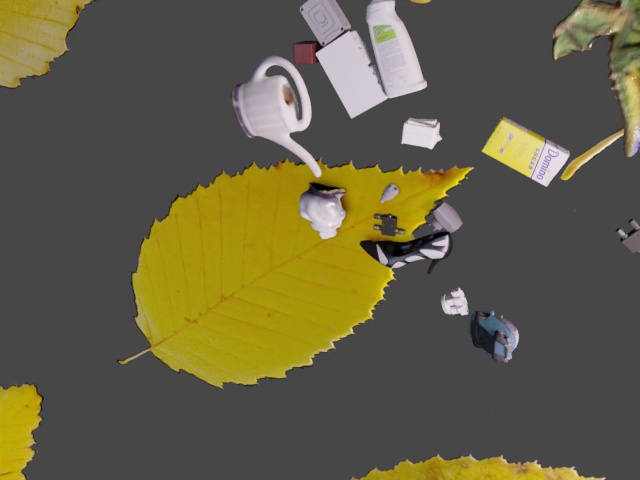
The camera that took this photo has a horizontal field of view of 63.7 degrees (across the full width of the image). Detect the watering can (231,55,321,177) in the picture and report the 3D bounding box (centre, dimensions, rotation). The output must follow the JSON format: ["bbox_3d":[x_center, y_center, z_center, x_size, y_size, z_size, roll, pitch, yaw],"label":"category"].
[{"bbox_3d":[-0.120,-0.329,1.431,0.224,0.106,0.342,-3,113,28],"label":"watering can"}]

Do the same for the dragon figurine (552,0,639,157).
[{"bbox_3d":[0.605,-0.397,1.067,0.245,0.123,0.402,30,122,36],"label":"dragon figurine"}]

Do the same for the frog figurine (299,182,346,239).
[{"bbox_3d":[0.005,-0.075,1.492,0.137,0.124,0.157,6,107,1],"label":"frog figurine"}]
